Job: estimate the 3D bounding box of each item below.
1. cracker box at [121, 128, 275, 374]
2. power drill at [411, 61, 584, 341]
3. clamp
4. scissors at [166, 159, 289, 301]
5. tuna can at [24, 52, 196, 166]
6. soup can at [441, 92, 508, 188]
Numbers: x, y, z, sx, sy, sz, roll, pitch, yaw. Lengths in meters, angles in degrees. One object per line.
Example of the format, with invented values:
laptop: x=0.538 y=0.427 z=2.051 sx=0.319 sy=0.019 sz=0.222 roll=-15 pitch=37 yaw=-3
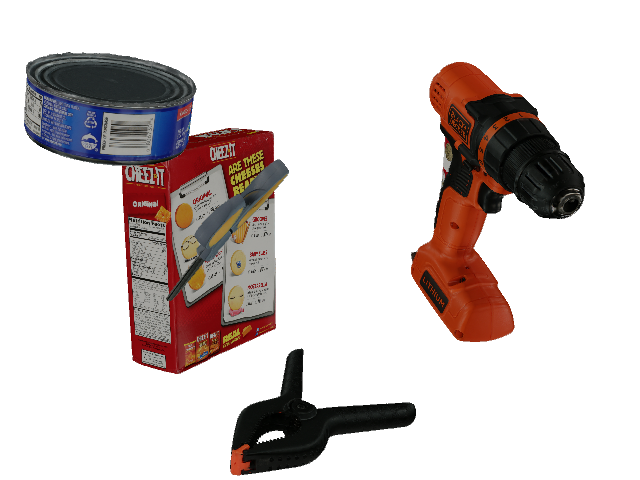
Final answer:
cracker box: x=-0.118 y=0.005 z=1.062 sx=0.072 sy=0.214 sz=0.163 roll=8 pitch=17 yaw=33
power drill: x=0.127 y=-0.018 z=0.800 sx=0.057 sy=0.188 sz=0.184 roll=-5 pitch=36 yaw=-18
clamp: x=-0.010 y=0.184 z=1.087 sx=0.165 sy=0.036 sz=0.209 roll=18 pitch=28 yaw=25
scissors: x=-0.094 y=0.009 z=0.847 sx=0.202 sy=0.016 sz=0.096 roll=-46 pitch=-4 yaw=33
tuna can: x=-0.108 y=-0.069 z=0.550 sx=0.086 sy=0.034 sz=0.086 roll=9 pitch=23 yaw=-4
soup can: x=0.158 y=-0.095 z=1.076 sx=0.068 sy=0.102 sz=0.068 roll=0 pitch=31 yaw=0
